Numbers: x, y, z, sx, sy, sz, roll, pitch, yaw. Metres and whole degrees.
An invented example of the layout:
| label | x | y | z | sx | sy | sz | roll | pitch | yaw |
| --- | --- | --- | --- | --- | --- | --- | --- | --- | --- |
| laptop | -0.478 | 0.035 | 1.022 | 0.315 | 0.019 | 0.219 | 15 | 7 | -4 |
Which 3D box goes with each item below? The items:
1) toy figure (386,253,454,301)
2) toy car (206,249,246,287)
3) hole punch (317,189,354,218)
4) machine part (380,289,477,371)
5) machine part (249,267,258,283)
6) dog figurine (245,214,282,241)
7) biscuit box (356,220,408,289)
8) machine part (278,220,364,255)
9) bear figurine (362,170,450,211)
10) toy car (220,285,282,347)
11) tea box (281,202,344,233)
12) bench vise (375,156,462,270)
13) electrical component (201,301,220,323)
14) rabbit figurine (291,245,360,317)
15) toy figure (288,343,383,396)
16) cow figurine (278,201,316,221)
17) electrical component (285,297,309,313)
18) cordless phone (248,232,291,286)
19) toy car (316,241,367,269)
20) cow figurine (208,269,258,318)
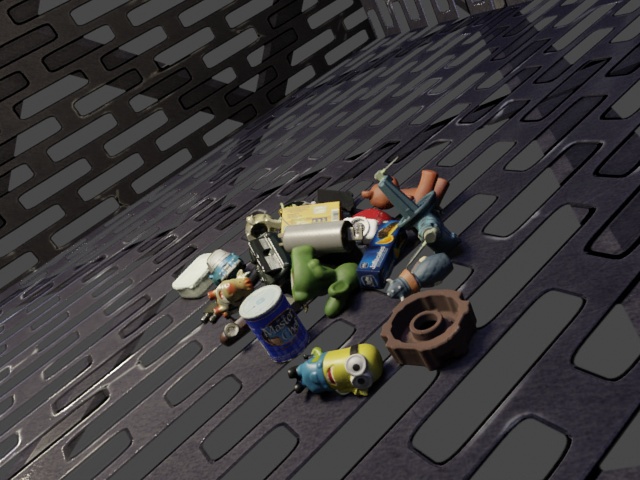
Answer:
| label | x | y | z | sx | sy | sz | roll | pitch | yaw |
| --- | --- | --- | --- | --- | --- | --- | --- | --- | --- |
| toy figure | 0.210 | 0.083 | 1.145 | 0.154 | 0.057 | 0.064 | -29 | 47 | -5 |
| toy car | -0.282 | 0.078 | 1.560 | 0.109 | 0.103 | 0.161 | -48 | 1 | -11 |
| hole punch | 0.045 | -0.092 | 1.624 | 0.116 | 0.092 | 0.142 | 4 | 26 | -1 |
| machine part | 0.204 | 0.164 | 1.008 | 0.179 | 0.056 | 0.179 | -24 | 25 | 12 |
| machine part | -0.203 | 0.109 | 1.548 | 0.084 | 0.039 | 0.139 | -15 | 30 | 45 |
| dog figurine | -0.175 | -0.039 | 1.640 | 0.121 | 0.172 | 0.191 | -30 | 30 | -3 |
| biscuit box | 0.151 | 0.032 | 1.286 | 0.063 | 0.059 | 0.203 | 2 | 39 | 27 |
| machine part | -0.003 | -0.004 | 1.310 | 0.243 | 0.079 | 0.079 | -3 | 35 | 31 |
| bear figurine | 0.221 | -0.129 | 1.418 | 0.196 | 0.120 | 0.132 | 23 | 93 | 38 |
| toy car | -0.163 | 0.187 | 1.324 | 0.202 | 0.053 | 0.089 | -40 | -11 | -24 |
| tea box | -0.020 | -0.044 | 1.519 | 0.170 | 0.068 | 0.098 | -5 | 59 | 13 |
| bench vise | 0.213 | -0.066 | 1.236 | 0.129 | 0.240 | 0.224 | -44 | 2 | 30 |
| electrical component | -0.290 | 0.194 | 1.496 | 0.063 | 0.021 | 0.094 | -8 | 32 | 37 |
| rabbit figurine | 0.021 | 0.090 | 1.253 | 0.170 | 0.121 | 0.159 | -2 | 39 | -8 |
| toy figure | 0.031 | 0.242 | 1.016 | 0.180 | 0.082 | 0.089 | -17 | 30 | 29 |
| cow figurine | -0.087 | -0.086 | 1.696 | 0.098 | 0.068 | 0.167 | 5 | -6 | -34 |
| electrical component | -0.076 | 0.173 | 1.290 | 0.078 | 0.045 | 0.102 | -9 | 30 | 52 |
| cordless phone | -0.137 | 0.082 | 1.435 | 0.089 | 0.184 | 0.147 | -19 | 58 | -24 |
| toy car | 0.030 | 0.057 | 1.354 | 0.202 | 0.073 | 0.056 | -21 | 0 | 16 |
| cow figurine | -0.216 | 0.140 | 1.374 | 0.127 | 0.085 | 0.195 | -25 | -12 | -4 |
